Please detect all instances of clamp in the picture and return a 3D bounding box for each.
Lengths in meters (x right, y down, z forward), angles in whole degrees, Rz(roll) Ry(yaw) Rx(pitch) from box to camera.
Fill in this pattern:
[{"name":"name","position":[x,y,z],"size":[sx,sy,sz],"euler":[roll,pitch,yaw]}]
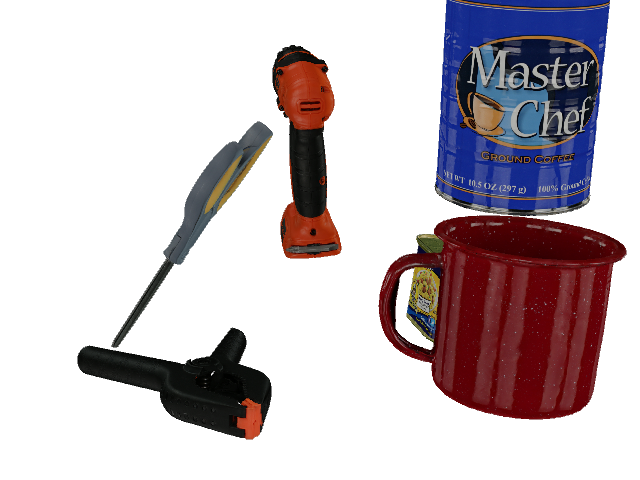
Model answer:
[{"name":"clamp","position":[-0.096,0.119,0.931],"size":[0.164,0.036,0.210],"euler":[-8,16,-36]}]

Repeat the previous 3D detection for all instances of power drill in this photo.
[{"name":"power drill","position":[-0.017,-0.089,1.043],"size":[0.057,0.188,0.184],"euler":[-5,22,-3]}]

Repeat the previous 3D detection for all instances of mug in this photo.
[{"name":"mug","position":[0.087,0.036,0.531],"size":[0.117,0.081,0.093],"euler":[4,14,-3]}]

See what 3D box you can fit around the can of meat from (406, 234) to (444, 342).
[{"name":"can of meat","position":[0.124,0.048,1.030],"size":[0.057,0.084,0.102],"euler":[5,15,-15]}]

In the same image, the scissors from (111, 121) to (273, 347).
[{"name":"scissors","position":[-0.099,0.001,0.744],"size":[0.016,0.202,0.096],"euler":[37,5,4]}]

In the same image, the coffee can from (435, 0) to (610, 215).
[{"name":"coffee can","position":[0.128,-0.098,0.684],"size":[0.103,0.140,0.103],"euler":[1,20,0]}]
